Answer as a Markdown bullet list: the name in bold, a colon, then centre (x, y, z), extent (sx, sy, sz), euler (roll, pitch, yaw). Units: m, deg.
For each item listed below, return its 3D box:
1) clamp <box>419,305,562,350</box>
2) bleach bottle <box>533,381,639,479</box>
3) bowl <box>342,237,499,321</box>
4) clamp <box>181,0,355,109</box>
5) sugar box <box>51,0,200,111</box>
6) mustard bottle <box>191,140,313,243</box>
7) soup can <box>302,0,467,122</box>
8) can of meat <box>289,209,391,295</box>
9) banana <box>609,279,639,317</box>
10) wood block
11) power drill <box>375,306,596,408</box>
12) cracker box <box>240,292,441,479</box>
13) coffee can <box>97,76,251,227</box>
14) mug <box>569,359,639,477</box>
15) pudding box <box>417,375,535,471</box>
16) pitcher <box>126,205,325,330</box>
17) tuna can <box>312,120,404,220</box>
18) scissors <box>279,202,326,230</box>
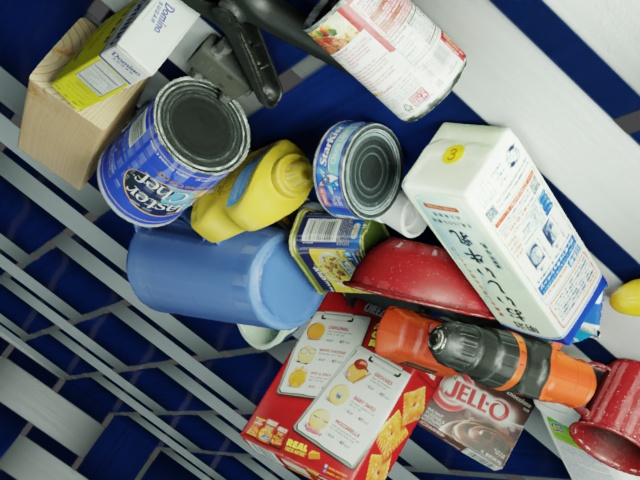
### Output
- **clamp**: centre (0.174, 0.085, 1.090), extent (0.120, 0.039, 0.172), euler (38, 155, -24)
- **bleach bottle**: centre (0.295, 0.207, 1.141), extent (0.103, 0.068, 0.250), euler (12, 147, 41)
- **bowl**: centre (0.104, 0.033, 1.003), extent (0.162, 0.055, 0.162), euler (12, -179, 0)
- **clamp**: centre (-0.057, -0.188, 0.850), extent (0.209, 0.036, 0.165), euler (46, 154, -28)
- **sugar box**: centre (-0.175, -0.176, 0.961), extent (0.048, 0.093, 0.177), euler (41, 156, -20)
- **mustard bottle**: centre (-0.058, -0.052, 1.048), extent (0.058, 0.096, 0.192), euler (41, 157, -18)
- **soup can**: centre (0.047, -0.141, 0.762), extent (0.102, 0.068, 0.069), euler (40, 157, -17)
- **can of meat**: centre (0.028, 0.014, 1.097), extent (0.084, 0.057, 0.102), euler (2, 145, 29)
- **banana**: centre (0.312, 0.056, 0.841), extent (0.198, 0.037, 0.069), euler (13, 148, 40)
- **wood block**: centre (-0.258, -0.141, 1.149), extent (0.091, 0.090, 0.206), euler (36, 157, -7)
- **power drill**: centre (0.133, 0.104, 0.987), extent (0.184, 0.057, 0.188), euler (22, 174, -31)
- **cracker box**: centre (0.034, 0.178, 1.235), extent (0.164, 0.213, 0.072), euler (17, 154, 36)
- **coffee can**: centre (-0.146, -0.084, 1.054), extent (0.102, 0.102, 0.141), euler (40, 143, -14)
- **mug**: centre (0.289, 0.163, 1.029), extent (0.117, 0.081, 0.093), euler (34, 158, -1)
- **pudding box**: centre (0.181, 0.203, 1.249), extent (0.113, 0.090, 0.039), euler (32, 160, 3)
- **pitcher**: centre (-0.112, 0.027, 1.218), extent (0.148, 0.145, 0.243), euler (1, -176, -40)
- **tuna can**: centre (0.034, -0.060, 0.920), extent (0.034, 0.086, 0.086), euler (9, 147, 42)
- **scissors**: centre (-0.008, 0.001, 1.193), extent (0.096, 0.016, 0.201), euler (19, 154, 32)
